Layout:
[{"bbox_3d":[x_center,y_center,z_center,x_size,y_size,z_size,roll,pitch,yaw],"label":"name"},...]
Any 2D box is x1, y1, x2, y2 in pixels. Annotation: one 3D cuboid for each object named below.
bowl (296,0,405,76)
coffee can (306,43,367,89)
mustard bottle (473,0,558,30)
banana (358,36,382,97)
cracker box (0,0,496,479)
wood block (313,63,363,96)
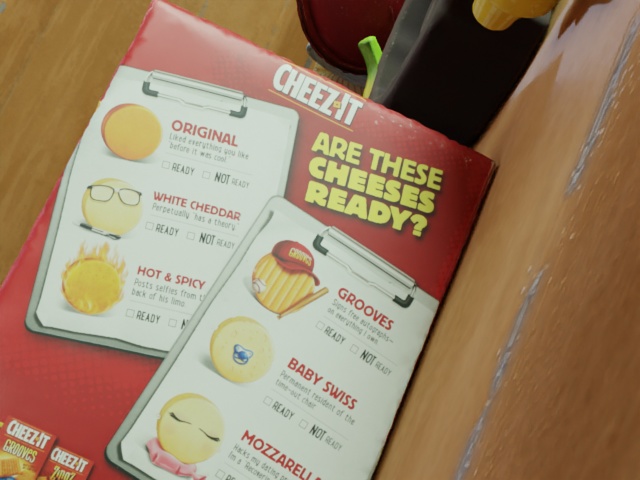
[{"bbox_3d":[0.065,-0.172,0.684,0.055,0.161,0.162,40,111,42],"label":"bowl"},{"bbox_3d":[0.063,-0.205,0.917,0.103,0.103,0.140,169,125,-85],"label":"coffee can"},{"bbox_3d":[0.103,-0.147,0.388,0.192,0.058,0.096,120,174,-53],"label":"mustard bottle"},{"bbox_3d":[0.028,-0.028,0.616,0.037,0.069,0.197,-25,40,36],"label":"banana"},{"bbox_3d":[-0.043,0.032,0.448,0.213,0.164,0.072,-67,6,-18],"label":"cracker box"},{"bbox_3d":[0.057,-0.206,1.082,0.206,0.091,0.090,-76,11,-68],"label":"wood block"}]
